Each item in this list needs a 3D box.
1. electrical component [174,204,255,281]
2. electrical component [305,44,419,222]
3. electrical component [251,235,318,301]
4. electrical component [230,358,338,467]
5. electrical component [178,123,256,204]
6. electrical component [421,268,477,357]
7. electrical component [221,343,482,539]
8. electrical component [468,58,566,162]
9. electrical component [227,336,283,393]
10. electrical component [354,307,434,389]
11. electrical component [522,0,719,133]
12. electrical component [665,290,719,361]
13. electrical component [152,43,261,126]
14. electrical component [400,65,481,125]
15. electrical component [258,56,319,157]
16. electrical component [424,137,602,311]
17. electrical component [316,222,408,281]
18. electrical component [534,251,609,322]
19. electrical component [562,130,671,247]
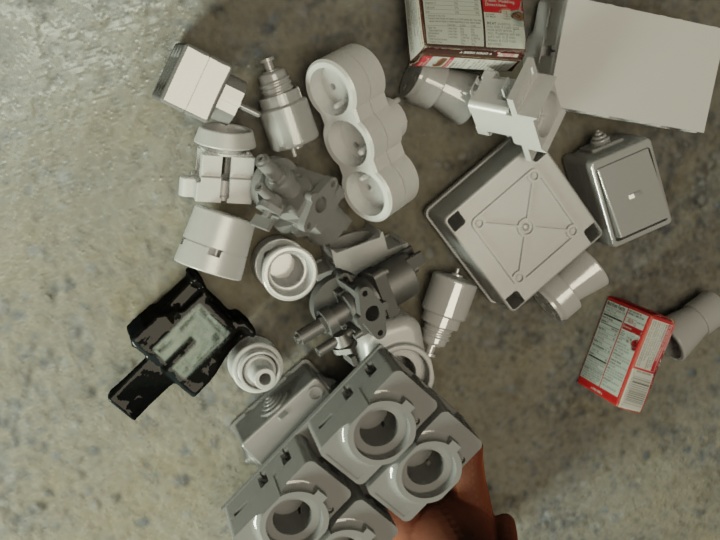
[{"bbox_3d":[-0.113,-0.022,0.849,0.055,0.055,0.047,17,92,-19],"label":"electrical component"},{"bbox_3d":[0.013,-0.116,0.869,0.074,0.052,0.138,-37,115,-40],"label":"electrical component"},{"bbox_3d":[-0.062,-0.003,0.867,0.045,0.055,0.045,-4,103,-16],"label":"electrical component"},{"bbox_3d":[-0.046,0.138,0.905,0.100,0.048,0.099,-42,109,-3],"label":"electrical component"},{"bbox_3d":[-0.107,-0.084,0.843,0.066,0.048,0.055,2,108,-17],"label":"electrical component"},{"bbox_3d":[0.072,0.037,0.923,0.040,0.040,0.078,17,96,-19],"label":"electrical component"},{"bbox_3d":[-0.005,0.167,0.859,0.186,0.060,0.105,-46,113,3],"label":"electrical component"},{"bbox_3d":[0.122,-0.128,0.850,0.042,0.064,0.081,-63,150,-21],"label":"electrical component"},{"bbox_3d":[-0.083,0.080,0.875,0.043,0.062,0.043,-3,102,-16],"label":"electrical component"},{"bbox_3d":[0.027,0.083,0.910,0.054,0.059,0.095,-15,105,-13],"label":"electrical component"},{"bbox_3d":[0.220,-0.173,0.912,0.150,0.062,0.089,7,99,-18],"label":"electrical component"},{"bbox_3d":[0.309,0.049,0.997,0.065,0.044,0.044,-34,109,-12],"label":"electrical component"},{"bbox_3d":[-0.111,-0.135,0.819,0.077,0.066,0.047,24,94,-20],"label":"electrical component"},{"bbox_3d":[0.067,-0.149,0.880,0.055,0.045,0.045,21,95,-19],"label":"electrical component"},{"bbox_3d":[-0.061,-0.129,0.849,0.040,0.040,0.078,-22,106,-11],"label":"electrical component"},{"bbox_3d":[0.130,-0.041,0.916,0.109,0.056,0.108,-41,109,-5],"label":"electrical component"},{"bbox_3d":[0.000,0.000,0.894,0.081,0.042,0.063,-20,110,-11],"label":"electrical component"},{"bbox_3d":[0.184,0.013,0.950,0.055,0.045,0.045,-40,109,-5],"label":"electrical component"},{"bbox_3d":[0.223,-0.076,0.934,0.062,0.061,0.096,-23,107,-11],"label":"electrical component"}]
